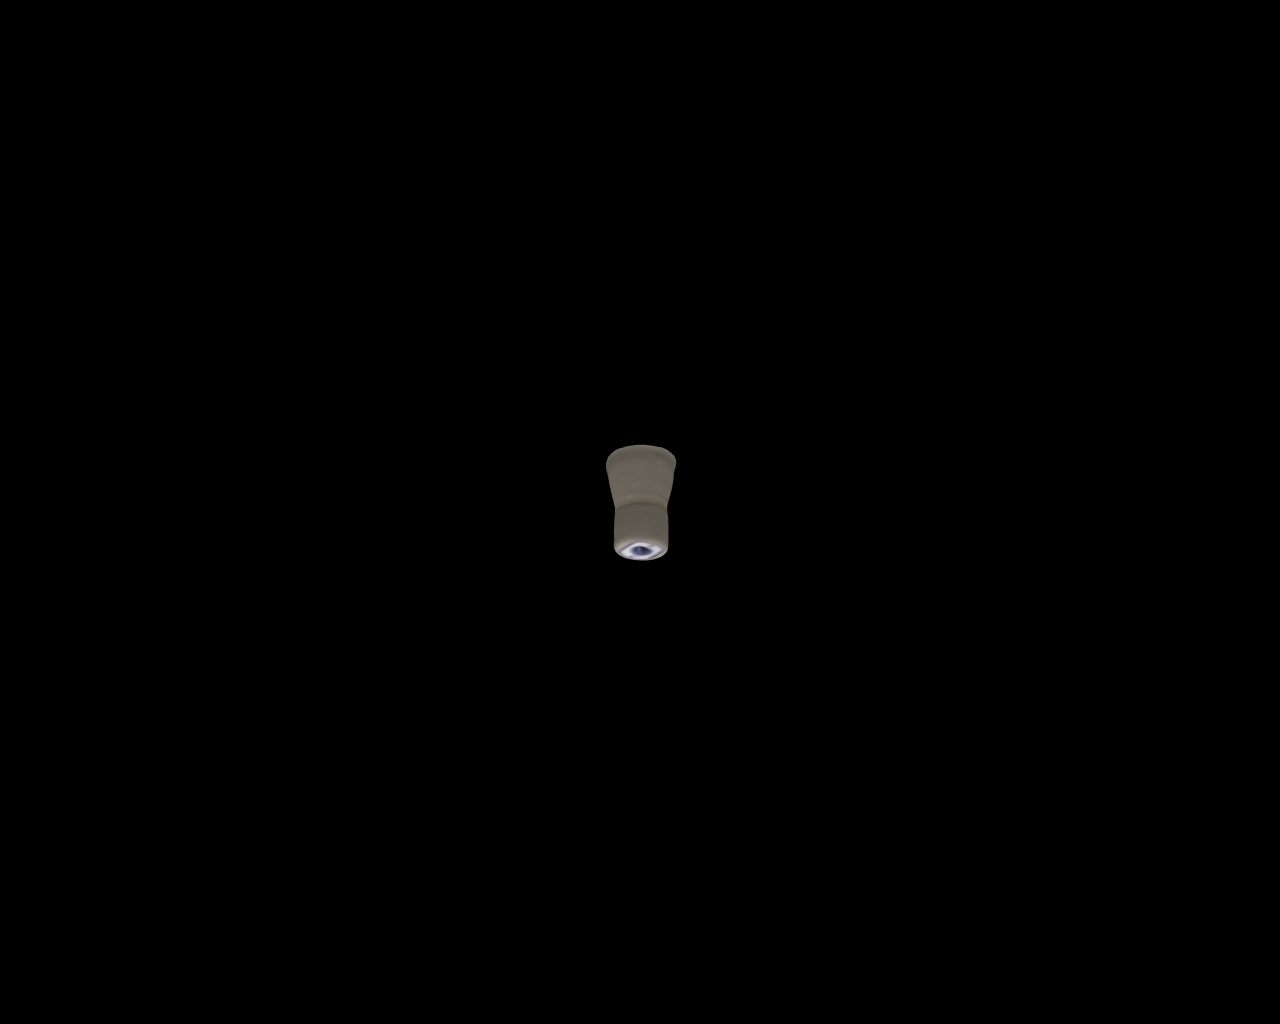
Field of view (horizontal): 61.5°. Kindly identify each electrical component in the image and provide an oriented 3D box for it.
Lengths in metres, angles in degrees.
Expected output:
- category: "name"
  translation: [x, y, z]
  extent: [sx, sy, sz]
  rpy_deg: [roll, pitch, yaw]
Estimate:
- category: "electrical component"
  translation: [0.001, -0.003, 0.650]
  extent: [0.044, 0.065, 0.044]
  rpy_deg: [0, -27, 0]
